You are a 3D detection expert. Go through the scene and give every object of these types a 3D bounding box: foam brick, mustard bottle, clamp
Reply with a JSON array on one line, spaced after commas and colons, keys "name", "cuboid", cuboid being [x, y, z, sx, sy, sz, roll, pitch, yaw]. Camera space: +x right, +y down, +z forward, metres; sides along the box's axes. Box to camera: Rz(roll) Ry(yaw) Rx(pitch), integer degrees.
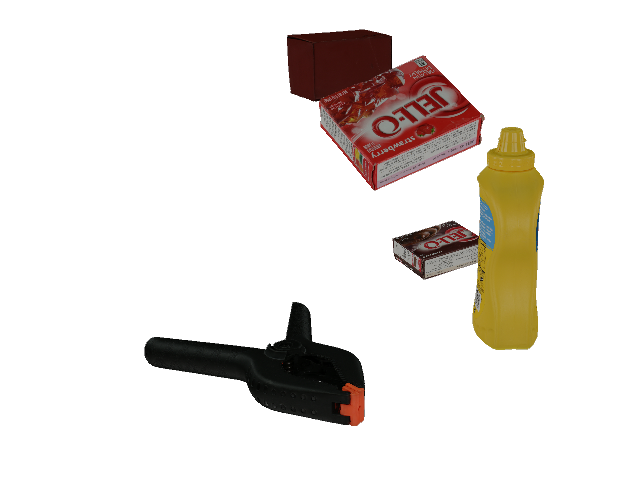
[{"name": "foam brick", "cuboid": [0.017, -0.151, 0.919, 0.078, 0.051, 0.053, -9, 20, -24]}, {"name": "mustard bottle", "cuboid": [0.167, -0.006, 0.952, 0.058, 0.192, 0.096, -1, 18, 3]}, {"name": "clamp", "cuboid": [-0.024, 0.099, 0.888, 0.164, 0.036, 0.210, -17, 23, -39]}]

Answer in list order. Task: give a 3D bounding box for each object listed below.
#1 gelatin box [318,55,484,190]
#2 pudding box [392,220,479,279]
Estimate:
[{"name": "gelatin box", "cuboid": [0.055, -0.082, 0.726, 0.089, 0.073, 0.030, -25, -36, -16]}, {"name": "pudding box", "cuboid": [0.178, 0.013, 1.597, 0.113, 0.039, 0.090, -18, 27, -21]}]
